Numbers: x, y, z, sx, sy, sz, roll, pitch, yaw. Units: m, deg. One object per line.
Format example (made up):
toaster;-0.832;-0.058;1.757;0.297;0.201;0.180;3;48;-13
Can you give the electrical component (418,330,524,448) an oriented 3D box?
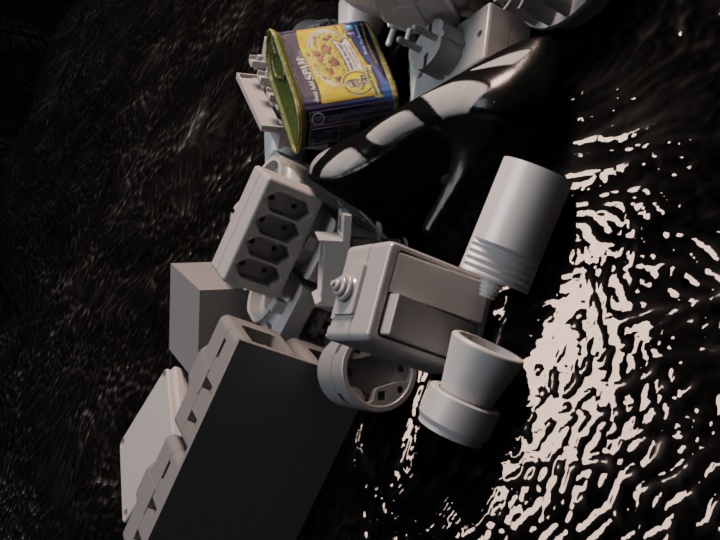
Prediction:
electrical component;0.063;0.068;0.617;0.055;0.045;0.045;-66;27;6

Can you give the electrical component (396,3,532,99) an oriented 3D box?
electrical component;0.061;-0.148;0.739;0.083;0.076;0.047;-26;49;54

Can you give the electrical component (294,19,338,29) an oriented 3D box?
electrical component;-0.038;-0.219;1.020;0.046;0.040;0.040;9;79;57

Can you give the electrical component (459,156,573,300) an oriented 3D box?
electrical component;0.090;-0.021;0.632;0.043;0.043;0.081;26;95;63

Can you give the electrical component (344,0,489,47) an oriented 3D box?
electrical component;0.039;-0.205;0.823;0.138;0.052;0.073;13;83;47

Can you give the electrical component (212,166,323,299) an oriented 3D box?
electrical component;-0.075;-0.033;0.806;0.083;0.047;0.076;-65;27;9

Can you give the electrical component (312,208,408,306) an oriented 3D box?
electrical component;0.000;0.000;0.749;0.042;0.064;0.081;-116;30;-78

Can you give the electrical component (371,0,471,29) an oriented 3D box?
electrical component;0.044;-0.222;0.740;0.061;0.062;0.096;2;81;18

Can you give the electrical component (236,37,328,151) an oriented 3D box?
electrical component;-0.060;-0.160;0.962;0.121;0.079;0.063;-117;35;-54

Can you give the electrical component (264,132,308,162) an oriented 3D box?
electrical component;-0.071;-0.095;0.991;0.044;0.044;0.065;-16;62;58

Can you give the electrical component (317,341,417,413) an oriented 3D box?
electrical component;0.003;0.067;0.720;0.047;0.055;0.055;-13;60;63

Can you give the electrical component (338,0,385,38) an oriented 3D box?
electrical component;-0.003;-0.204;0.934;0.045;0.045;0.055;-12;62;59

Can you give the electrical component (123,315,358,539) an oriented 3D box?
electrical component;-0.086;0.137;0.777;0.186;0.105;0.060;-65;27;9

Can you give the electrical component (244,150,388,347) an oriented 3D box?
electrical component;-0.051;-0.018;0.875;0.105;0.060;0.186;-62;27;13

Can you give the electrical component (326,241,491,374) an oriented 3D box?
electrical component;0.028;0.022;0.657;0.061;0.096;0.061;-6;66;61

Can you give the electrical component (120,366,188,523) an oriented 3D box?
electrical component;-0.168;0.163;0.966;0.108;0.056;0.108;-56;29;24
